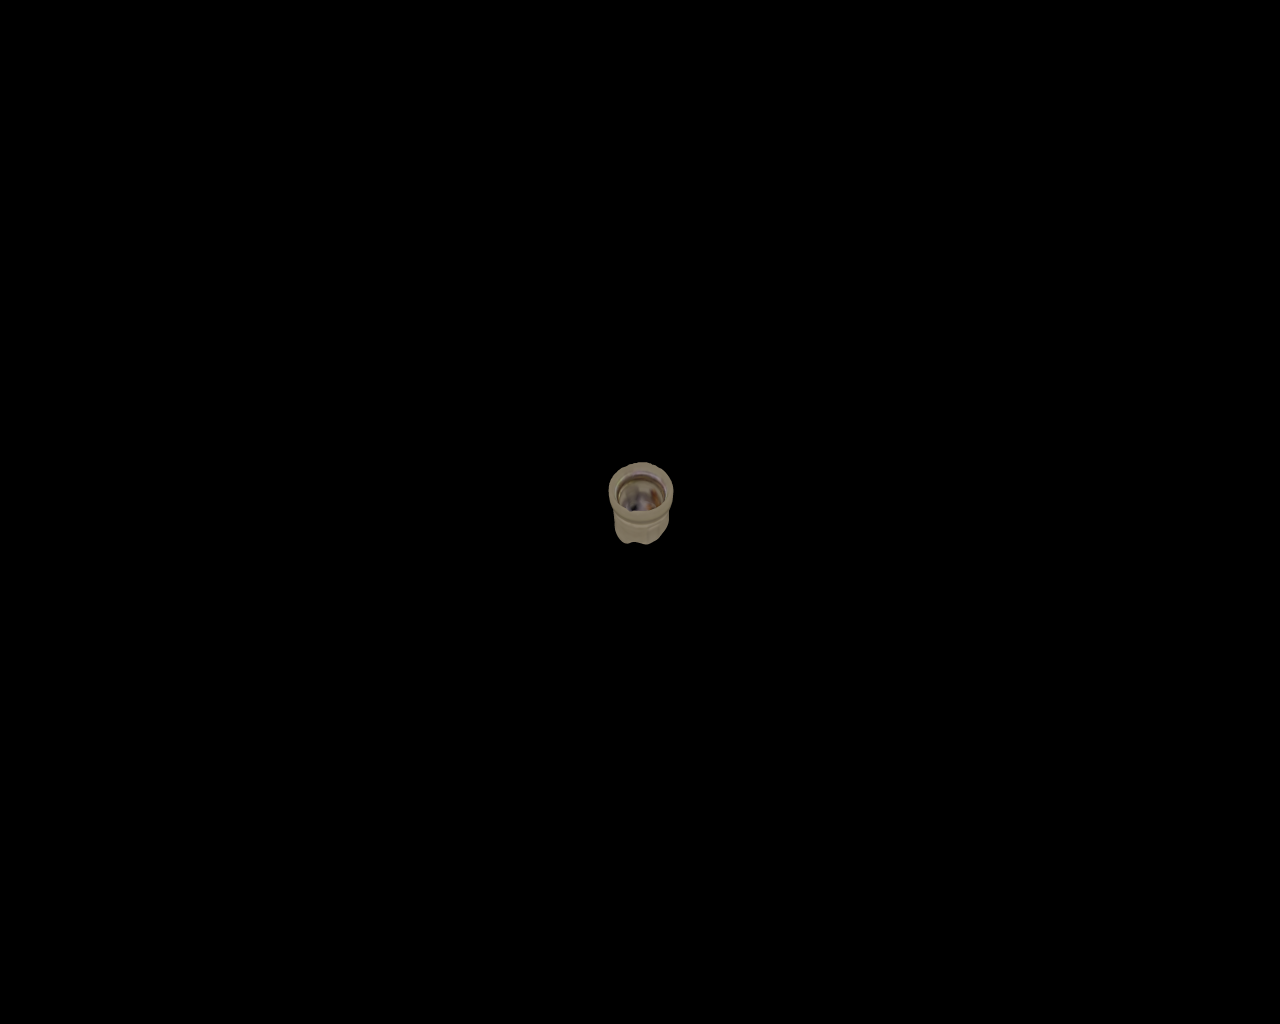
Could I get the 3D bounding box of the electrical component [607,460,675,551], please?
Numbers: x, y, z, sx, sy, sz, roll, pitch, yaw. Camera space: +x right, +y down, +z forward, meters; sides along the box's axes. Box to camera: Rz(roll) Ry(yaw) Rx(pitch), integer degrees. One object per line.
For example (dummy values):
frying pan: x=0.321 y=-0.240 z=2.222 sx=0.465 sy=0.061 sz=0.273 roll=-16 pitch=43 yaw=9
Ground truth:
electrical component: x=0.001 y=-0.003 z=0.650 sx=0.040 sy=0.040 sz=0.046 roll=0 pitch=-34 yaw=0
